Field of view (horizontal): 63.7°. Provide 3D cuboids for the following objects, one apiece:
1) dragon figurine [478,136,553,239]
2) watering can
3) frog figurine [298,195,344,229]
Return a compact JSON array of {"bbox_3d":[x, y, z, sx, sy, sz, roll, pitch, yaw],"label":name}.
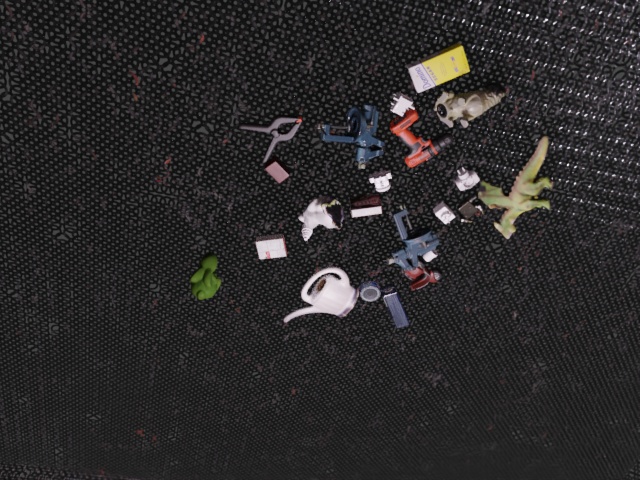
[{"bbox_3d":[0.698,-0.181,1.862,0.242,0.125,0.402,-7,122,12],"label":"dragon figurine"},{"bbox_3d":[0.015,0.249,2.113,0.223,0.106,0.342,28,118,-18],"label":"watering can"},{"bbox_3d":[0.006,-0.096,1.909,0.136,0.125,0.158,36,153,-32],"label":"frog figurine"}]
